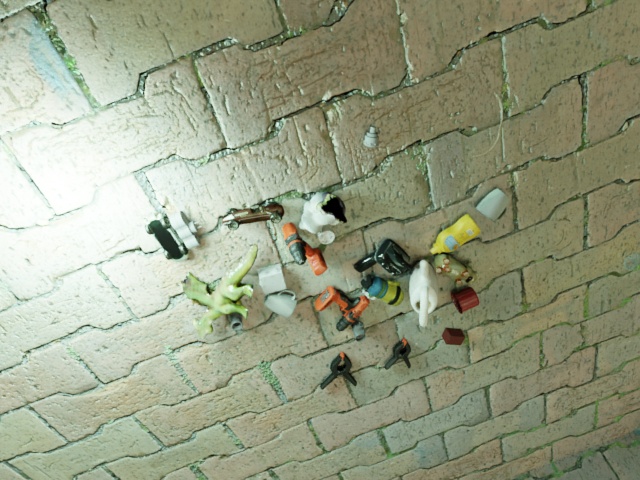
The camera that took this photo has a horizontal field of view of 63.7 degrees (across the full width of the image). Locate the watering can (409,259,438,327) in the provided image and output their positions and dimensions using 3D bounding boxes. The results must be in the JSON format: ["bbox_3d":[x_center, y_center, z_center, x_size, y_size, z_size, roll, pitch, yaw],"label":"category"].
[{"bbox_3d":[0.380,0.154,1.882,0.104,0.230,0.339,0,127,9],"label":"watering can"}]

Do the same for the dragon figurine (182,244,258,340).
[{"bbox_3d":[-0.358,0.173,1.795,0.242,0.124,0.403,9,113,-9],"label":"dragon figurine"}]

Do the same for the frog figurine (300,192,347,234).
[{"bbox_3d":[0.005,-0.086,1.714,0.137,0.124,0.157,9,159,-29],"label":"frog figurine"}]
